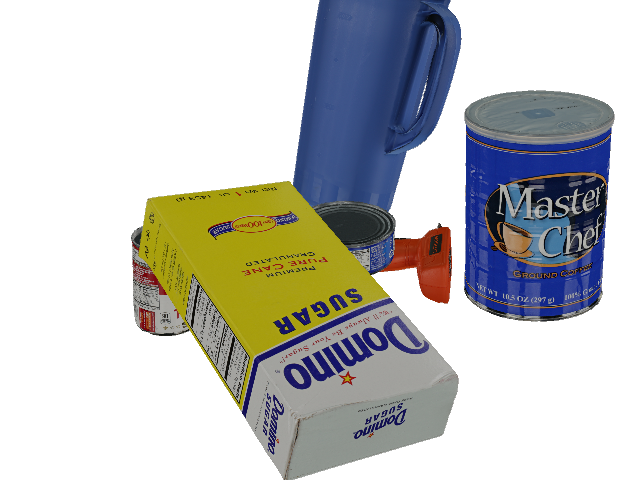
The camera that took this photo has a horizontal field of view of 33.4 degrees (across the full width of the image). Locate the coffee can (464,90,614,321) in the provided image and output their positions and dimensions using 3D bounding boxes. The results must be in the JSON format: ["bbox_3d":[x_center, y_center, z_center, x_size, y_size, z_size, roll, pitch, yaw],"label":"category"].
[{"bbox_3d":[0.156,-0.027,0.773,0.103,0.140,0.103,-3,24,1],"label":"coffee can"}]

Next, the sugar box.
[{"bbox_3d":[-0.017,0.036,0.545,0.093,0.048,0.176,-10,38,-31],"label":"sugar box"}]

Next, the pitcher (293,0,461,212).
[{"bbox_3d":[0.051,-0.147,1.099,0.145,0.243,0.149,11,17,-1],"label":"pitcher"}]

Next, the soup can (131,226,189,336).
[{"bbox_3d":[-0.163,0.041,1.120,0.068,0.102,0.068,2,25,-1],"label":"soup can"}]

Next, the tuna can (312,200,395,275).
[{"bbox_3d":[0.022,-0.001,0.920,0.086,0.034,0.086,-1,27,0],"label":"tuna can"}]

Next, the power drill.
[{"bbox_3d":[0.052,0.034,1.197,0.188,0.057,0.184,1,29,11],"label":"power drill"}]
